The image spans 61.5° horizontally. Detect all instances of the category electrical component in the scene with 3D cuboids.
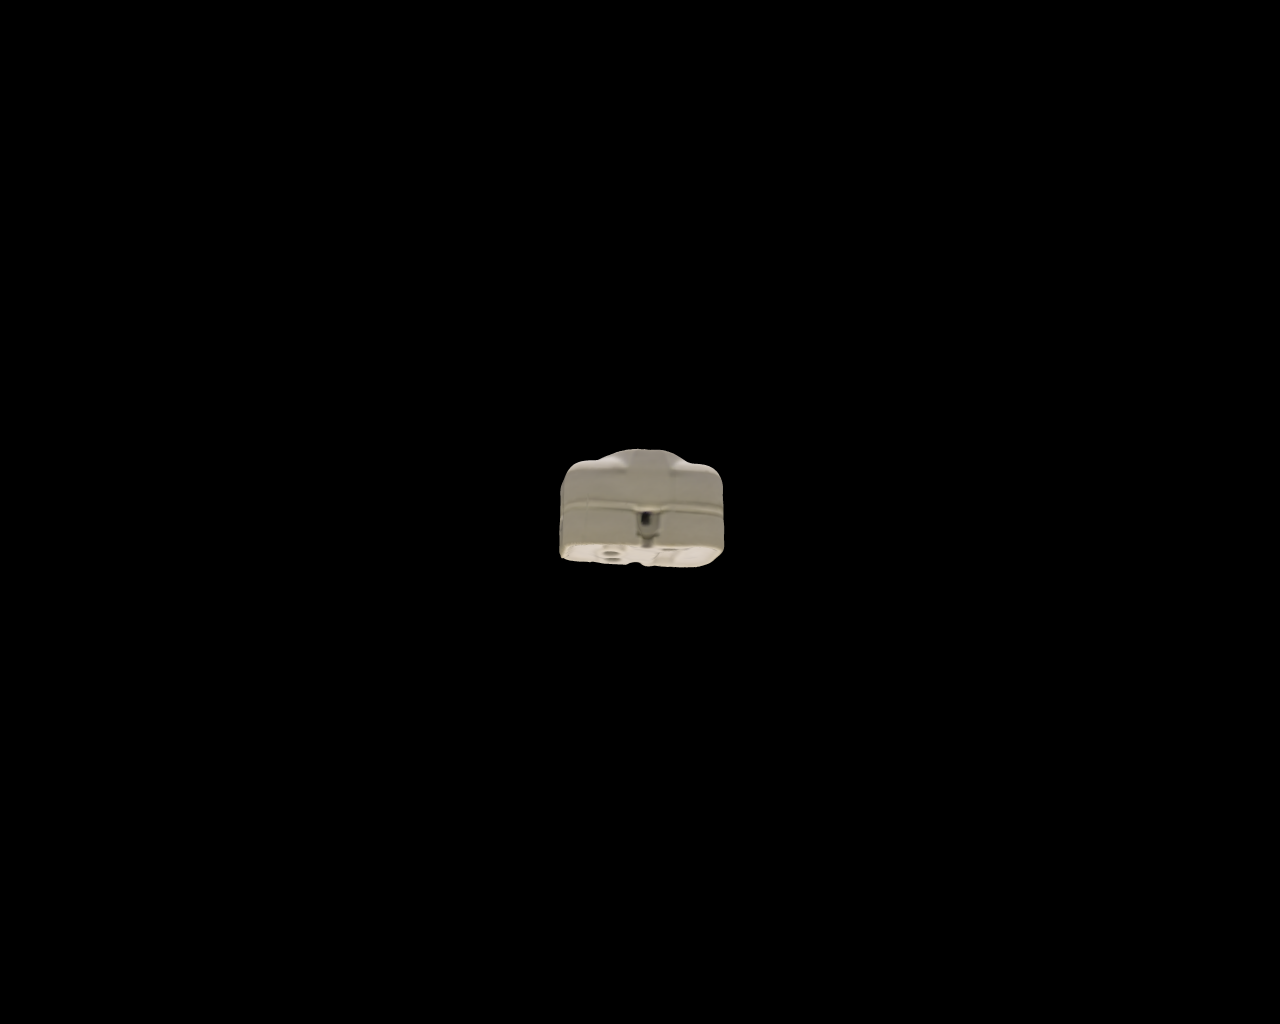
[{"bbox_3d":[0.001,-0.003,0.650,0.095,0.059,0.053,3,-15,-9],"label":"electrical component"}]
